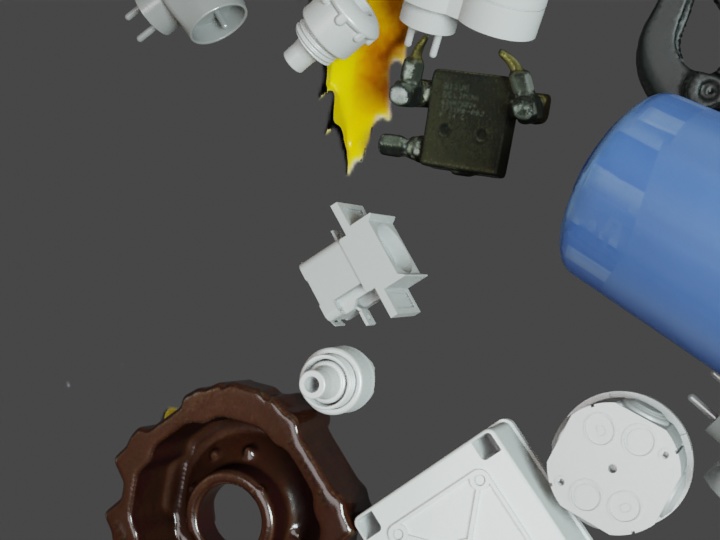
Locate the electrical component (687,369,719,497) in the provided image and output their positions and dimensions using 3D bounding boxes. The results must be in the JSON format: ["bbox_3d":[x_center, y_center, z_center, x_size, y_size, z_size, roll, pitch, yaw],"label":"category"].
[{"bbox_3d":[0.219,0.089,0.595,0.079,0.044,0.077,43,103,17],"label":"electrical component"}]

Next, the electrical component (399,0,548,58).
[{"bbox_3d":[0.047,-0.169,0.669,0.138,0.052,0.073,28,123,20],"label":"electrical component"}]

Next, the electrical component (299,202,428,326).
[{"bbox_3d":[0.000,0.000,0.685,0.064,0.042,0.081,-32,77,19],"label":"electrical component"}]

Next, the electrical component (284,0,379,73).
[{"bbox_3d":[-0.022,-0.154,0.698,0.062,0.048,0.048,-37,76,24],"label":"electrical component"}]

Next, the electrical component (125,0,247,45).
[{"bbox_3d":[-0.128,-0.188,0.739,0.079,0.044,0.077,-33,77,17],"label":"electrical component"}]

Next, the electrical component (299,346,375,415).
[{"bbox_3d":[-0.018,0.070,0.679,0.043,0.062,0.043,-1,88,21],"label":"electrical component"}]

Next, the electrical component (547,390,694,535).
[{"bbox_3d":[0.149,0.111,0.618,0.080,0.051,0.080,-1,88,22],"label":"electrical component"}]

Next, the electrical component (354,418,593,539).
[{"bbox_3d":[0.072,0.163,0.644,0.109,0.056,0.108,-37,76,16],"label":"electrical component"}]
